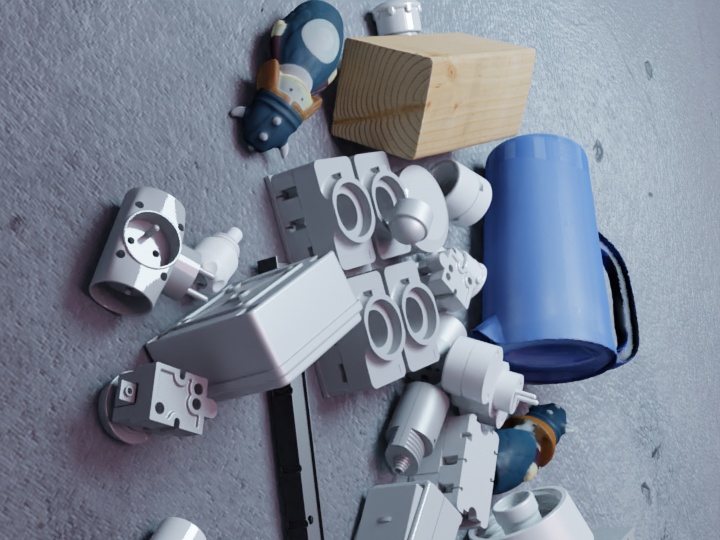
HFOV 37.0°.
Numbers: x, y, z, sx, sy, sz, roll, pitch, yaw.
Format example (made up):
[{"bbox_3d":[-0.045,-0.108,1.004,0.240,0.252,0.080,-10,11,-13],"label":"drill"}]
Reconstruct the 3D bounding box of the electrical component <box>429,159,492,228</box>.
[{"bbox_3d":[0.093,-0.076,1.051,0.047,0.055,0.055,31,55,-40],"label":"electrical component"}]

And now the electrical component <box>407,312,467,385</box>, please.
[{"bbox_3d":[0.067,0.071,0.974,0.045,0.045,0.055,59,40,-21],"label":"electrical component"}]

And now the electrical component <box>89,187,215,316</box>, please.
[{"bbox_3d":[-0.134,-0.005,0.727,0.079,0.044,0.077,30,54,-24],"label":"electrical component"}]

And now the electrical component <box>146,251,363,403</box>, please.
[{"bbox_3d":[-0.072,0.041,0.748,0.109,0.109,0.056,-39,107,-51],"label":"electrical component"}]

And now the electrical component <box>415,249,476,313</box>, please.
[{"bbox_3d":[0.068,0.014,0.986,0.066,0.055,0.048,48,44,-32],"label":"electrical component"}]

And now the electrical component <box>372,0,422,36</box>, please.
[{"bbox_3d":[0.039,-0.228,1.039,0.048,0.048,0.062,-16,98,-54],"label":"electrical component"}]

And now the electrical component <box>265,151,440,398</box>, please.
[{"bbox_3d":[0.000,0.000,0.897,0.105,0.060,0.186,-16,91,-54],"label":"electrical component"}]

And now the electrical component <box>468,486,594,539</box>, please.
[{"bbox_3d":[0.151,0.237,0.981,0.108,0.108,0.060,-31,97,-52],"label":"electrical component"}]

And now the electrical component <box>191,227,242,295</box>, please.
[{"bbox_3d":[-0.104,-0.010,0.785,0.035,0.035,0.061,58,37,-22],"label":"electrical component"}]

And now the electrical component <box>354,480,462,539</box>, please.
[{"bbox_3d":[0.032,0.221,0.863,0.061,0.062,0.096,51,43,-30],"label":"electrical component"}]

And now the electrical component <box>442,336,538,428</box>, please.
[{"bbox_3d":[0.125,0.108,0.973,0.052,0.074,0.138,-68,158,-16],"label":"electrical component"}]

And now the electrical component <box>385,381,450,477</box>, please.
[{"bbox_3d":[0.045,0.140,0.923,0.043,0.043,0.081,53,42,-28],"label":"electrical component"}]

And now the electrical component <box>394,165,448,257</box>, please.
[{"bbox_3d":[0.041,-0.051,0.975,0.080,0.051,0.080,22,62,-48],"label":"electrical component"}]

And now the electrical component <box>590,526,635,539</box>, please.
[{"bbox_3d":[0.179,0.303,0.994,0.186,0.105,0.060,-18,93,-54],"label":"electrical component"}]

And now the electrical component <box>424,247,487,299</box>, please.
[{"bbox_3d":[0.087,-0.002,1.027,0.062,0.048,0.048,42,47,-27],"label":"electrical component"}]

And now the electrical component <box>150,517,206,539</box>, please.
[{"bbox_3d":[-0.125,0.191,0.685,0.044,0.044,0.065,58,35,-23],"label":"electrical component"}]

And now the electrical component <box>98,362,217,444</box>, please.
[{"bbox_3d":[-0.135,0.086,0.693,0.066,0.055,0.048,28,57,-45],"label":"electrical component"}]

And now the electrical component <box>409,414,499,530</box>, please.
[{"bbox_3d":[0.081,0.179,0.947,0.050,0.056,0.089,41,48,-38],"label":"electrical component"}]
